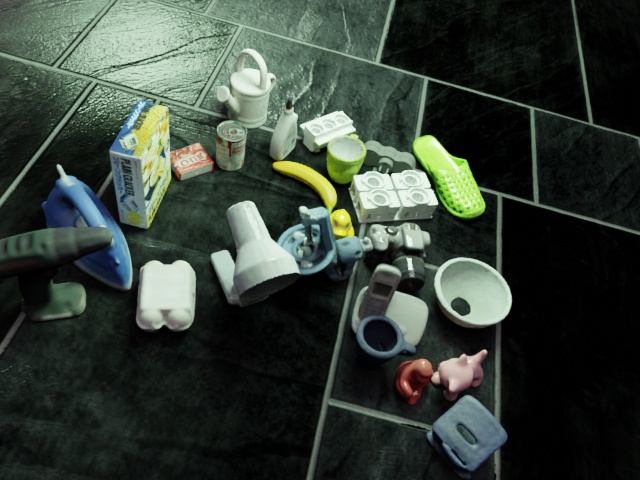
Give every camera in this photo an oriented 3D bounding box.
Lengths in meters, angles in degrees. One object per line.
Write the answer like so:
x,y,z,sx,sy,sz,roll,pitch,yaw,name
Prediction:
0.174,0.036,1.235,0.143,0.101,0.136,5,52,-9,camera

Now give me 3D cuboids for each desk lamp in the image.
-0.132,0.042,1.086,0.118,0.213,0.203,-17,58,-24,desk lamp

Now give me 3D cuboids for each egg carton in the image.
-0.291,0.107,1.091,0.107,0.069,0.150,0,53,-13,egg carton

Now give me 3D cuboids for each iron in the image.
-0.443,-0.027,1.113,0.119,0.141,0.257,-31,65,-31,iron

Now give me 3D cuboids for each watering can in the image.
-0.176,-0.374,1.409,0.101,0.194,0.173,24,51,6,watering can

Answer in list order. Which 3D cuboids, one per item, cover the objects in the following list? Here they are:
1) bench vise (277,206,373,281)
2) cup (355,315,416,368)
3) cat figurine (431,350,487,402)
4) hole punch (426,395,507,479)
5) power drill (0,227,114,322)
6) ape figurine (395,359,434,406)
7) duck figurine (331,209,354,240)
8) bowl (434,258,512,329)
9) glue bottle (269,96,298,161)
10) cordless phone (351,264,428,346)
0.004,-0.005,1.150,0.208,0.220,0.121,-21,60,-26,bench vise
0.117,0.208,1.092,0.117,0.095,0.092,19,51,2,cup
0.267,0.248,1.081,0.128,0.118,0.067,-25,62,-28,cat figurine
0.261,0.350,1.018,0.101,0.091,0.108,-30,64,-30,hole punch
-0.472,0.055,0.999,0.230,0.208,0.075,-7,55,-18,power drill
0.182,0.255,1.073,0.078,0.092,0.076,-11,56,-20,ape figurine
0.043,-0.032,1.266,0.077,0.086,0.104,10,51,-5,duck figurine
0.313,0.124,1.215,0.167,0.075,0.167,7,52,-8,bowl
-0.080,-0.271,1.366,0.037,0.173,0.078,32,53,12,glue bottle
0.146,0.123,1.106,0.147,0.185,0.094,13,51,-3,cordless phone
